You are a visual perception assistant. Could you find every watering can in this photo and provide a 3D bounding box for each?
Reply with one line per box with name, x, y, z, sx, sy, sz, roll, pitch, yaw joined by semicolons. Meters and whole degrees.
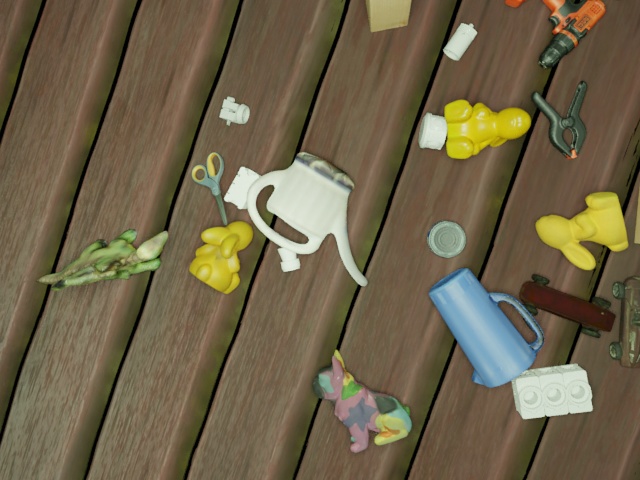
watering can;0.004;-0.060;1.189;0.347;0.104;0.224;31;92;-1

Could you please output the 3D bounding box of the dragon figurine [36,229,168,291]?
dragon figurine;-0.524;0.062;1.183;0.410;0.244;0.122;-20;95;5
